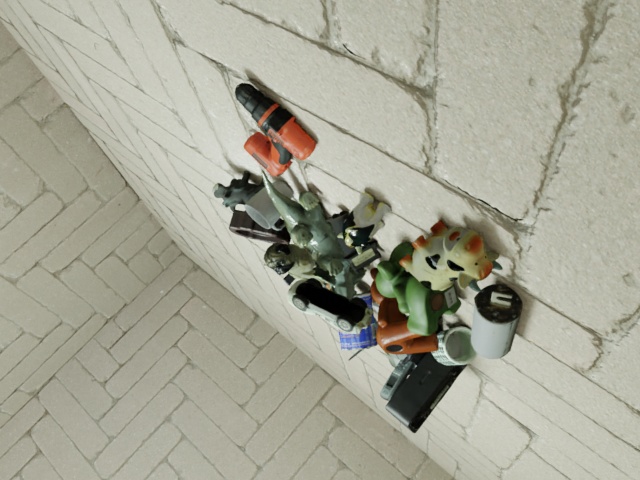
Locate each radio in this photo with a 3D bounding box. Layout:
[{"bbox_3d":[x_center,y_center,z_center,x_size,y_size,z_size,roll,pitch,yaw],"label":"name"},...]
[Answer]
[{"bbox_3d":[0.260,0.346,1.287,0.073,0.229,0.131,36,165,31],"label":"radio"}]

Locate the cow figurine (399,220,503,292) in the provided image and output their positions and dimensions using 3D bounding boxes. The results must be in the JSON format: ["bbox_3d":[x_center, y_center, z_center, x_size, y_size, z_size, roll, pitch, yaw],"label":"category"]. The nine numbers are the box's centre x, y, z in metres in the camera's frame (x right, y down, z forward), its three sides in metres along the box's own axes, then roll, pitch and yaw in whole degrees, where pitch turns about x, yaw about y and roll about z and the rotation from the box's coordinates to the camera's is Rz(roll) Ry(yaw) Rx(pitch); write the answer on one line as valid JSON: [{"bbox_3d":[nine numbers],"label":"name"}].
[{"bbox_3d":[0.215,0.035,0.888,0.127,0.085,0.195,47,162,10],"label":"cow figurine"}]

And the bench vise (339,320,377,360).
[{"bbox_3d":[0.089,0.252,1.600,0.223,0.129,0.241,41,-178,-20],"label":"bench vise"}]

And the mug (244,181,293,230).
[{"bbox_3d":[-0.109,-0.083,1.293,0.109,0.107,0.081,46,164,-21],"label":"mug"}]

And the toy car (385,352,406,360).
[{"bbox_3d":[0.205,0.256,1.410,0.162,0.103,0.109,26,155,40],"label":"toy car"}]

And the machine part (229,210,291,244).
[{"bbox_3d":[-0.152,-0.033,1.407,0.179,0.056,0.179,11,170,2],"label":"machine part"}]

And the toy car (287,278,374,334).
[{"bbox_3d":[0.021,0.144,1.183,0.202,0.073,0.056,22,140,23],"label":"toy car"}]

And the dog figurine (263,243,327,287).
[{"bbox_3d":[-0.082,0.046,1.393,0.190,0.121,0.172,18,165,-35],"label":"dog figurine"}]

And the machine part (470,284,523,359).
[{"bbox_3d":[0.310,0.148,0.954,0.079,0.079,0.243,34,162,29],"label":"machine part"}]

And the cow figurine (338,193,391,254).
[{"bbox_3d":[0.077,-0.017,1.050,0.068,0.098,0.167,34,162,8],"label":"cow figurine"}]

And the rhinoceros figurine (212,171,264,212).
[{"bbox_3d":[-0.203,-0.119,1.418,0.191,0.112,0.073,18,153,39],"label":"rhinoceros figurine"}]

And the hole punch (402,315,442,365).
[{"bbox_3d":[0.219,0.220,1.258,0.092,0.142,0.115,40,175,25],"label":"hole punch"}]

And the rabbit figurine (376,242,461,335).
[{"bbox_3d":[0.167,0.092,1.067,0.170,0.121,0.158,16,142,51],"label":"rabbit figurine"}]

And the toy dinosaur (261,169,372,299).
[{"bbox_3d":[-0.010,-0.005,1.260,0.404,0.131,0.192,53,164,-9],"label":"toy dinosaur"}]

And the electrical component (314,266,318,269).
[{"bbox_3d":[0.028,0.112,1.542,0.134,0.058,0.114,26,158,45],"label":"electrical component"}]

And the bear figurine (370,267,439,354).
[{"bbox_3d":[0.178,0.149,1.184,0.132,0.196,0.120,-17,137,26],"label":"bear figurine"}]

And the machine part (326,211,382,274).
[{"bbox_3d":[0.070,-0.001,1.160,0.138,0.084,0.039,55,-174,-11],"label":"machine part"}]

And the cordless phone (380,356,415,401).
[{"bbox_3d":[0.213,0.359,1.498,0.088,0.184,0.147,45,163,-21],"label":"cordless phone"}]

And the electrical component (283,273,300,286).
[{"bbox_3d":[-0.067,0.081,1.575,0.048,0.119,0.074,18,152,54],"label":"electrical component"}]
